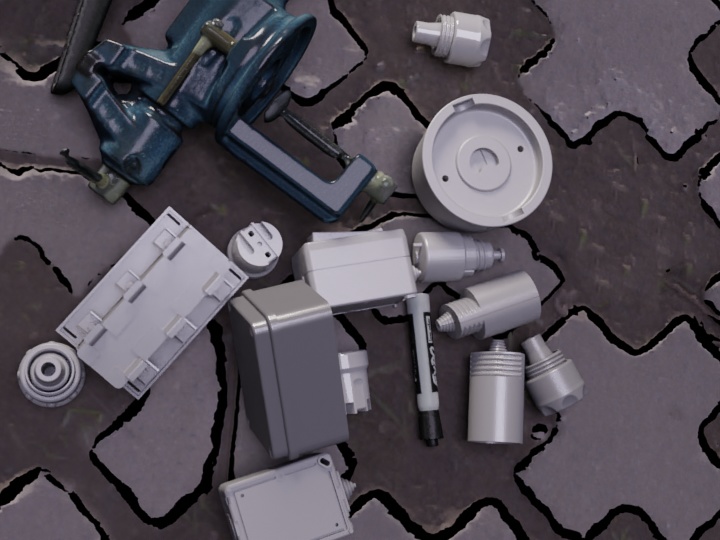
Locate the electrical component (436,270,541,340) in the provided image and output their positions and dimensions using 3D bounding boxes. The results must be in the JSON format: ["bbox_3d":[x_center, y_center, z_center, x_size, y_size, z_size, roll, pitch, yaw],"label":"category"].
[{"bbox_3d":[0.099,0.032,0.861,0.081,0.043,0.043,-18,85,-15],"label":"electrical component"}]

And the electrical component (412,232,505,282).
[{"bbox_3d":[0.078,-0.011,0.865,0.078,0.040,0.040,-2,81,-14],"label":"electrical component"}]

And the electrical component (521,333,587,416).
[{"bbox_3d":[0.151,0.082,0.865,0.043,0.043,0.062,-26,86,-16],"label":"electrical component"}]

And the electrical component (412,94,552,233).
[{"bbox_3d":[0.094,-0.081,0.871,0.108,0.060,0.108,2,80,-13],"label":"electrical component"}]

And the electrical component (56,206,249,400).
[{"bbox_3d":[-0.149,0.025,0.779,0.079,0.063,0.121,43,85,-11],"label":"electrical component"}]

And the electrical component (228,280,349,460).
[{"bbox_3d":[-0.053,0.072,0.783,0.057,0.078,0.113,-13,109,-18],"label":"electrical component"}]

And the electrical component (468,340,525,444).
[{"bbox_3d":[0.108,0.096,0.852,0.043,0.043,0.081,6,79,-12],"label":"electrical component"}]

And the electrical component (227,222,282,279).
[{"bbox_3d":[-0.080,-0.016,0.826,0.040,0.046,0.040,2,80,-13],"label":"electrical component"}]

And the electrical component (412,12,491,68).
[{"bbox_3d":[0.075,-0.194,0.896,0.062,0.043,0.043,7,79,-10],"label":"electrical component"}]

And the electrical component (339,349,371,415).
[{"bbox_3d":[-0.011,0.087,0.828,0.040,0.040,0.046,-8,88,-15],"label":"electrical component"}]

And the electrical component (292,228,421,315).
[{"bbox_3d":[0.000,0.000,0.834,0.096,0.062,0.061,-9,82,-15],"label":"electrical component"}]

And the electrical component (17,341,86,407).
[{"bbox_3d":[-0.221,0.073,0.768,0.048,0.062,0.048,2,80,-13],"label":"electrical component"}]

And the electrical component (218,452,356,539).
[{"bbox_3d":[-0.050,0.173,0.791,0.096,0.061,0.061,-16,84,-15],"label":"electrical component"}]
